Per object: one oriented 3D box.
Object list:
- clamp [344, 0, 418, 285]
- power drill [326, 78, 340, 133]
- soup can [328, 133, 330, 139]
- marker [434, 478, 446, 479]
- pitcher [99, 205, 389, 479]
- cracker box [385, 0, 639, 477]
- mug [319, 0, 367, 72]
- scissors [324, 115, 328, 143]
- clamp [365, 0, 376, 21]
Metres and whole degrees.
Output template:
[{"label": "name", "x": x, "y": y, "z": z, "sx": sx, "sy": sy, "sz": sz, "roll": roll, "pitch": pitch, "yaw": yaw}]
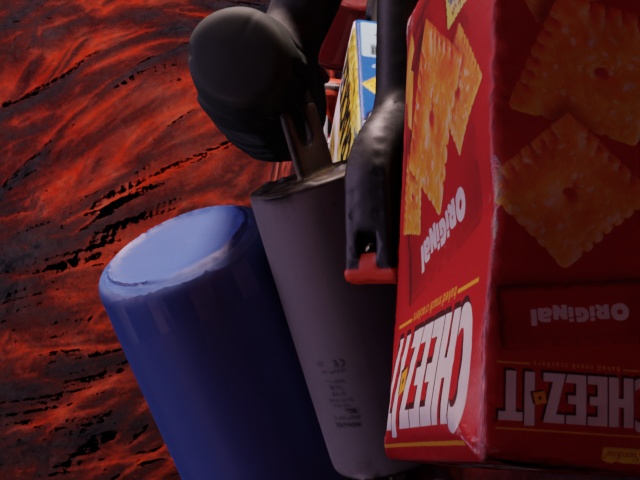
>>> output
[{"label": "clamp", "x": 0.051, "y": -0.045, "z": 0.566, "sx": 0.120, "sy": 0.039, "sz": 0.171, "roll": 40, "pitch": -124, "yaw": -46}, {"label": "power drill", "x": 0.001, "y": -0.069, "z": 1.165, "sx": 0.184, "sy": 0.057, "sz": 0.187, "roll": 69, "pitch": -155, "yaw": -73}, {"label": "soup can", "x": 0.019, "y": -0.066, "z": 1.012, "sx": 0.102, "sy": 0.068, "sz": 0.068, "roll": -127, "pitch": 43, "yaw": -80}, {"label": "marker", "x": 0.073, "y": 0.146, "z": 0.537, "sx": 0.121, "sy": 0.020, "sz": 0.020, "roll": -151, "pitch": 67, "yaw": -83}, {"label": "pitcher", "x": -0.045, "y": 0.101, "z": 0.683, "sx": 0.144, "sy": 0.149, "sz": 0.243, "roll": -48, "pitch": -56, "yaw": -46}, {"label": "cracker box", "x": 0.075, "y": -0.016, "z": 0.432, "sx": 0.164, "sy": 0.072, "sz": 0.213, "roll": 120, "pitch": 155, "yaw": -77}, {"label": "mug", "x": 0.029, "y": -0.212, "z": 1.017, "sx": 0.117, "sy": 0.093, "sz": 0.082, "roll": 63, "pitch": 155, "yaw": 23}, {"label": "scissors", "x": -0.005, "y": 0.001, "z": 0.796, "sx": 0.096, "sy": 0.016, "sz": 0.201, "roll": 100, "pitch": 174, "yaw": -63}, {"label": "clamp", "x": 0.057, "y": -0.193, "z": 0.904, "sx": 0.164, "sy": 0.036, "sz": 0.210, "roll": 93, "pitch": -177, "yaw": -69}]
